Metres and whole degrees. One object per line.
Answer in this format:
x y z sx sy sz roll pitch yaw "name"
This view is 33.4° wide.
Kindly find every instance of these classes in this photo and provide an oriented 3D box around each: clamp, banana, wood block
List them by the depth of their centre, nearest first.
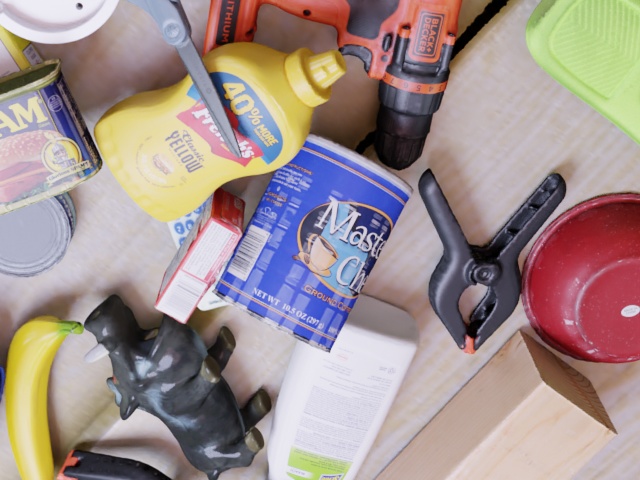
0.123 0.014 0.882 0.120 0.039 0.171 12 113 -6 "clamp"
-0.245 0.136 0.916 0.037 0.070 0.198 -12 129 -39 "banana"
0.146 0.194 0.935 0.090 0.091 0.206 35 108 -17 "wood block"
-0.136 0.251 0.967 0.210 0.036 0.165 20 138 2 "clamp"

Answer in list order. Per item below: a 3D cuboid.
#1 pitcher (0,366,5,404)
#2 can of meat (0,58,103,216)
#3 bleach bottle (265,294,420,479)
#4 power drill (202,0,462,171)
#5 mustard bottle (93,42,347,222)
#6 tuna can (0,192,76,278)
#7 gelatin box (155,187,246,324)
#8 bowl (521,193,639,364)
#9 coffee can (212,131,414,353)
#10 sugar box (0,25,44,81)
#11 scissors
-0.393 0.132 0.870 0.243 0.145 0.149 20 100 0 "pitcher"
-0.219 -0.073 0.775 0.102 0.057 0.084 -19 115 3 "can of meat"
-0.004 0.166 0.935 0.102 0.068 0.251 19 114 -8 "bleach bottle"
0.008 -0.147 0.800 0.187 0.057 0.184 8 117 -7 "power drill"
-0.064 -0.088 0.770 0.192 0.058 0.096 -24 112 26 "mustard bottle"
-0.242 -0.015 0.863 0.086 0.034 0.086 0 114 -1 "tuna can"
-0.090 0.011 0.821 0.030 0.073 0.089 30 106 -12 "gelatin box"
0.253 0.045 0.891 0.162 0.055 0.162 0 114 -1 "bowl"
-0.005 0.001 0.814 0.102 0.103 0.140 28 88 -13 "coffee can"
-0.268 -0.140 0.801 0.093 0.048 0.176 -26 109 9 "sugar box"
-0.116 -0.147 0.726 0.096 0.016 0.202 -4 108 23 "scissors"
